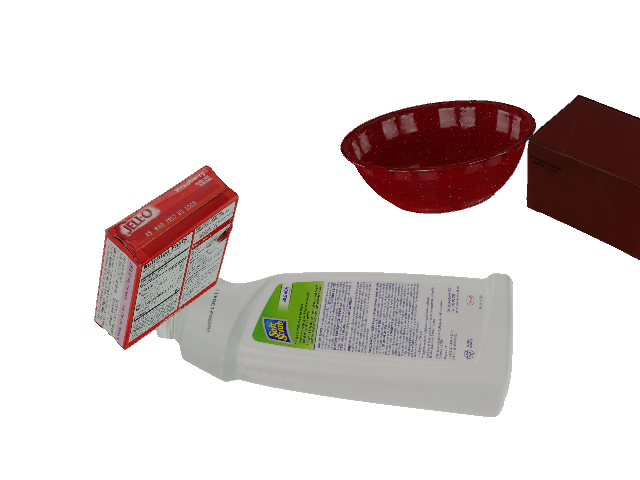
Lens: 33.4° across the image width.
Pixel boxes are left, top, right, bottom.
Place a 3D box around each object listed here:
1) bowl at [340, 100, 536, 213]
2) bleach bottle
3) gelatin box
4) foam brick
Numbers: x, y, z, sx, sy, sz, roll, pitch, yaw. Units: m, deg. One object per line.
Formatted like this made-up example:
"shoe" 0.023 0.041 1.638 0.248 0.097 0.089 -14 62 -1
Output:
"bowl" 0.101 -0.066 0.892 0.162 0.055 0.162 -9 24 4
"bleach bottle" 0.005 0.060 0.751 0.251 0.102 0.068 7 -41 3
"gelatin box" -0.086 0.010 0.585 0.073 0.030 0.089 -38 -20 -34
"foam brick" 0.160 -0.036 0.592 0.078 0.053 0.051 31 55 35
